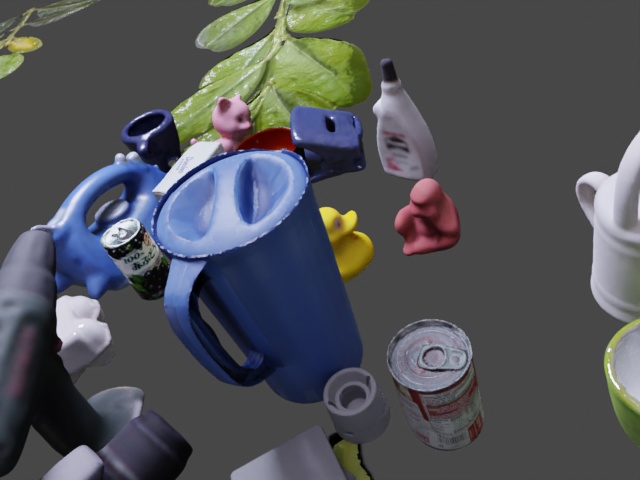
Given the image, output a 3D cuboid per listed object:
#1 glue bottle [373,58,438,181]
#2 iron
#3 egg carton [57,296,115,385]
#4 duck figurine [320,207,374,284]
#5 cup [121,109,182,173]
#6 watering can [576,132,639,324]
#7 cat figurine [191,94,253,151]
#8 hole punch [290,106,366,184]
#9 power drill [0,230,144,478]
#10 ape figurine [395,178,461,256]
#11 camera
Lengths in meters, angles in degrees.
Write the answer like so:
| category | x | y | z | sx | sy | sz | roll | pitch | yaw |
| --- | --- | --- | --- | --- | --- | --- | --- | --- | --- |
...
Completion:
| category | x | y | z | sx | sy | sz | roll | pitch | yaw |
| --- | --- | --- | --- | --- | --- | --- | --- | --- | --- |
| glue bottle | 0.101 | -0.153 | 0.734 | 0.077 | 0.173 | 0.037 | 14 | 52 | 35 |
| iron | -0.289 | -0.043 | 0.812 | 0.118 | 0.142 | 0.258 | 4 | 47 | 27 |
| egg carton | -0.324 | 0.136 | 0.689 | 0.150 | 0.070 | 0.107 | -33 | 41 | -12 |
| duck figurine | 0.006 | 0.002 | 0.674 | 0.104 | 0.086 | 0.077 | -24 | 40 | -1 |
| cup | -0.271 | -0.150 | 0.956 | 0.091 | 0.095 | 0.117 | -17 | 41 | 6 |
| watering can | 0.294 | -0.019 | 0.485 | 0.172 | 0.194 | 0.101 | 19 | 55 | 38 |
| cat figurine | -0.150 | -0.170 | 0.906 | 0.067 | 0.118 | 0.128 | 25 | 59 | 41 |
| hole punch | 0.012 | -0.152 | 0.835 | 0.101 | 0.091 | 0.108 | -15 | 41 | 9 |
| power drill | -0.258 | 0.133 | 0.555 | 0.075 | 0.209 | 0.229 | -14 | 41 | 10 |
| ape figurine | 0.124 | -0.030 | 0.652 | 0.076 | 0.092 | 0.077 | -38 | 43 | -18 |
| camera | -0.174 | 0.223 | 0.502 | 0.142 | 0.101 | 0.137 | 20 | 56 | 38 |
